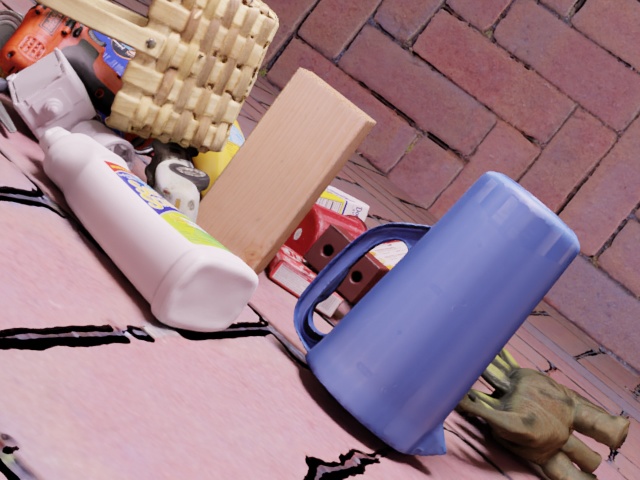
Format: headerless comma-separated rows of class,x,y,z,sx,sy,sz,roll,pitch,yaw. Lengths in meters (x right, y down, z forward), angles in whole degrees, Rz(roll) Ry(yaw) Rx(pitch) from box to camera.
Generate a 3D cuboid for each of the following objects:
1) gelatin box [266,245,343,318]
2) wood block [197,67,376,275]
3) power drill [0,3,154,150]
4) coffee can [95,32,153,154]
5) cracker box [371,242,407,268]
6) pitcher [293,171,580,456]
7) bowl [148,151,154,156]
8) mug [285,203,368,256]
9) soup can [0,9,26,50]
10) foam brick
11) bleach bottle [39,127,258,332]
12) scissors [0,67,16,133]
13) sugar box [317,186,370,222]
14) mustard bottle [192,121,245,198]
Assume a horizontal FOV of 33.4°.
gelatin box,-0.020,0.042,1.202,0.089,0.030,0.073,35,9,-16
wood block,-0.041,-0.069,1.119,0.091,0.206,0.090,38,10,4
power drill,-0.230,-0.202,1.158,0.187,0.184,0.057,37,-32,-17
coffee can,-0.237,-0.185,1.277,0.140,0.103,0.102,40,10,15
cracker box,0.130,0.057,1.319,0.164,0.072,0.214,-6,18,-6
pitcher,0.102,0.054,0.940,0.149,0.243,0.145,38,5,-32
bowl,-0.174,-0.126,1.374,0.162,0.055,0.162,36,10,-7
mug,-0.009,0.002,1.303,0.081,0.093,0.117,22,-14,-41
soup can,-0.327,-0.215,1.198,0.068,0.068,0.102,40,10,15
foam brick,0.030,0.027,1.203,0.078,0.053,0.051,42,8,12
bleach bottle,-0.164,-0.023,0.897,0.251,0.068,0.102,40,10,31
scissors,-0.320,-0.147,1.059,0.202,0.016,0.096,43,11,31
sugar box,-0.031,-0.055,1.367,0.175,0.048,0.093,9,15,-40
mustard bottle,-0.117,-0.100,1.265,0.096,0.058,0.192,29,33,-48
